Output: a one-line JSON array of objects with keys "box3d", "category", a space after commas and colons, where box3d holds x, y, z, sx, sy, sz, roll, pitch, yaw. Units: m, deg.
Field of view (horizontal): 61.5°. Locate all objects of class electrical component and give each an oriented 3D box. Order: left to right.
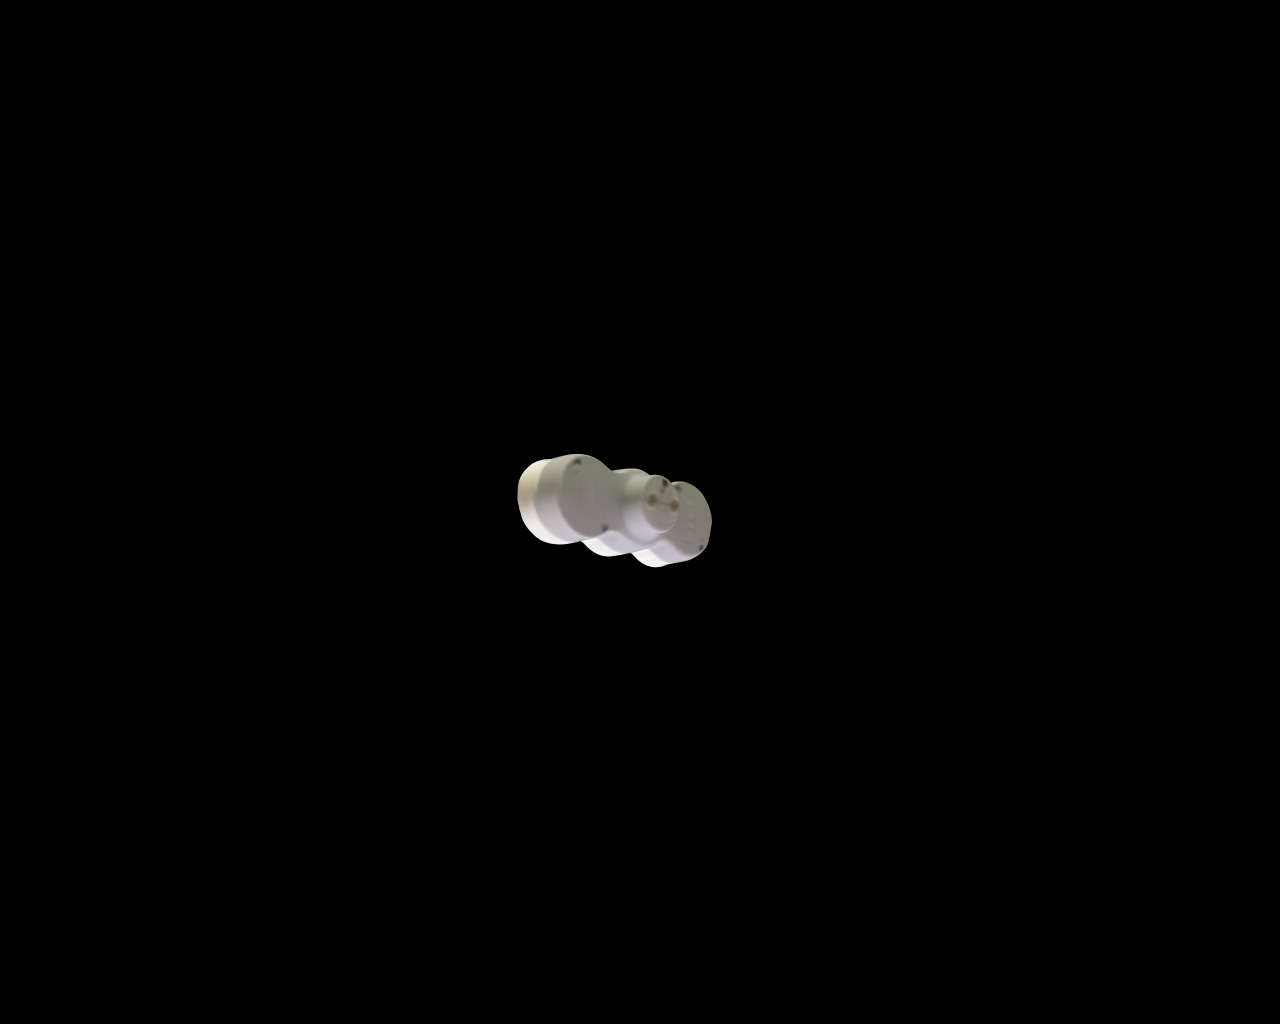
[{"box3d": [0.001, -0.003, 0.650, 0.073, 0.052, 0.138, -14, -20, 42], "category": "electrical component"}]
